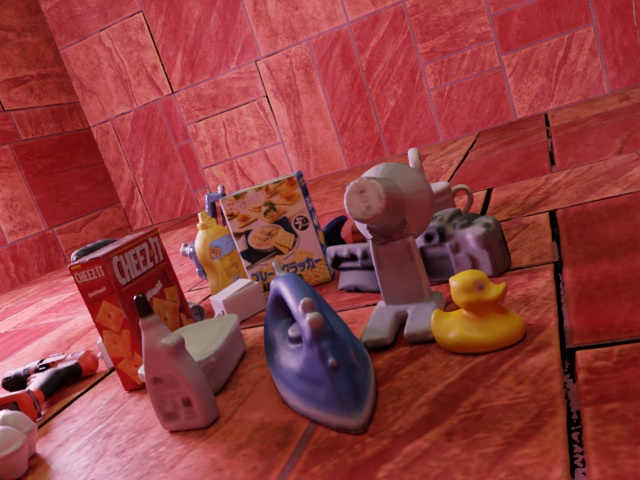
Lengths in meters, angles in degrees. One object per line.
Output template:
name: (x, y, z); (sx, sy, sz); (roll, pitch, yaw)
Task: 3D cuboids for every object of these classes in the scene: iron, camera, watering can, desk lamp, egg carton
iron: (-0.010, 0.106, 0.663); (0.119, 0.141, 0.258); (-21, 12, -12)
camera: (0.231, -0.006, 0.908); (0.142, 0.101, 0.137); (-8, 16, 42)
watering can: (0.185, -0.071, 1.045); (0.173, 0.194, 0.101); (-20, 12, -5)
desk lamp: (0.099, 0.005, 0.777); (0.117, 0.214, 0.203); (-14, 12, 20)
egg carton: (-0.439, 0.277, 0.723); (0.150, 0.069, 0.107); (-21, 12, -13)

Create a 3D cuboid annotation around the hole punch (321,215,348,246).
hole punch: (0.011, 0.004, 1.228); (0.100, 0.091, 0.109); (-11, 14, 34)

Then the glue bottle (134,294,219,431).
glue bottle: (-0.182, 0.143, 0.680); (0.078, 0.173, 0.037); (-13, 13, 26)

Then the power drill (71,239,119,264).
power drill: (-0.414, 0.092, 1.199); (0.075, 0.208, 0.229); (-17, 12, 9)

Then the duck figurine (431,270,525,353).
duck figurine: (0.172, 0.076, 0.653); (0.104, 0.086, 0.078); (-11, 14, 31)

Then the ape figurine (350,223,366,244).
ape figurine: (0.082, 0.008, 1.095); (0.077, 0.092, 0.076); (-13, 13, 25)

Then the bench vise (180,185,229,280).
bench vise: (-0.266, -0.017, 1.440); (0.207, 0.220, 0.121); (-19, 12, -3)

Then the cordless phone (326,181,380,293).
cordless phone: (0.068, -0.010, 0.972); (0.147, 0.185, 0.094); (-7, 17, 45)
